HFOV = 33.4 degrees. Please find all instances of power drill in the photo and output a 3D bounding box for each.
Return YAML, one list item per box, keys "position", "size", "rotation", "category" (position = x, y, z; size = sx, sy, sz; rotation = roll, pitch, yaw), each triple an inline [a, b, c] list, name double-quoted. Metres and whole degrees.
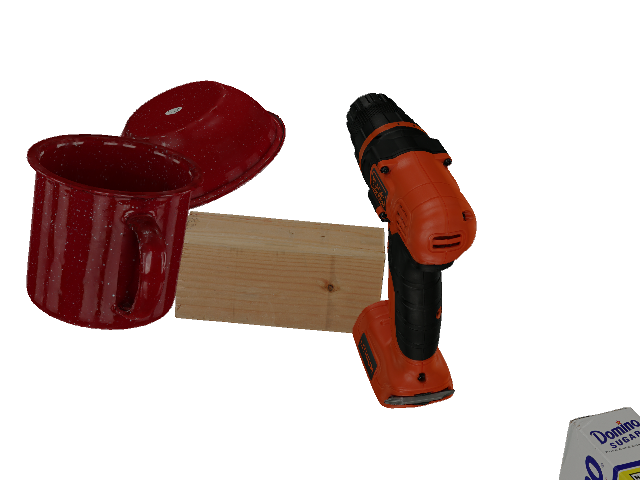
- position: [0.054, 0.008, 0.748]
  size: [0.057, 0.188, 0.184]
  rotation: [-8, 34, -9]
  category: "power drill"

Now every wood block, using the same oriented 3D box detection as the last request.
- position: [-0.041, 0.033, 1.104]
  size: [0.206, 0.091, 0.090]
  rotation: [5, 20, 1]
  category: "wood block"

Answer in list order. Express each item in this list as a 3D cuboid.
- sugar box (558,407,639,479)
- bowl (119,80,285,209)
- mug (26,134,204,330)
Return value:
- position: [0.173, 0.167, 0.502]
  size: [0.048, 0.093, 0.176]
  rotation: [-9, 28, -21]
  category: "sugar box"
- position: [-0.114, -0.090, 0.910]
  size: [0.162, 0.055, 0.162]
  rotation: [-16, 32, 10]
  category: "bowl"
- position: [-0.108, 0.000, 0.568]
  size: [0.093, 0.081, 0.117]
  rotation: [-3, 25, -32]
  category: "mug"
